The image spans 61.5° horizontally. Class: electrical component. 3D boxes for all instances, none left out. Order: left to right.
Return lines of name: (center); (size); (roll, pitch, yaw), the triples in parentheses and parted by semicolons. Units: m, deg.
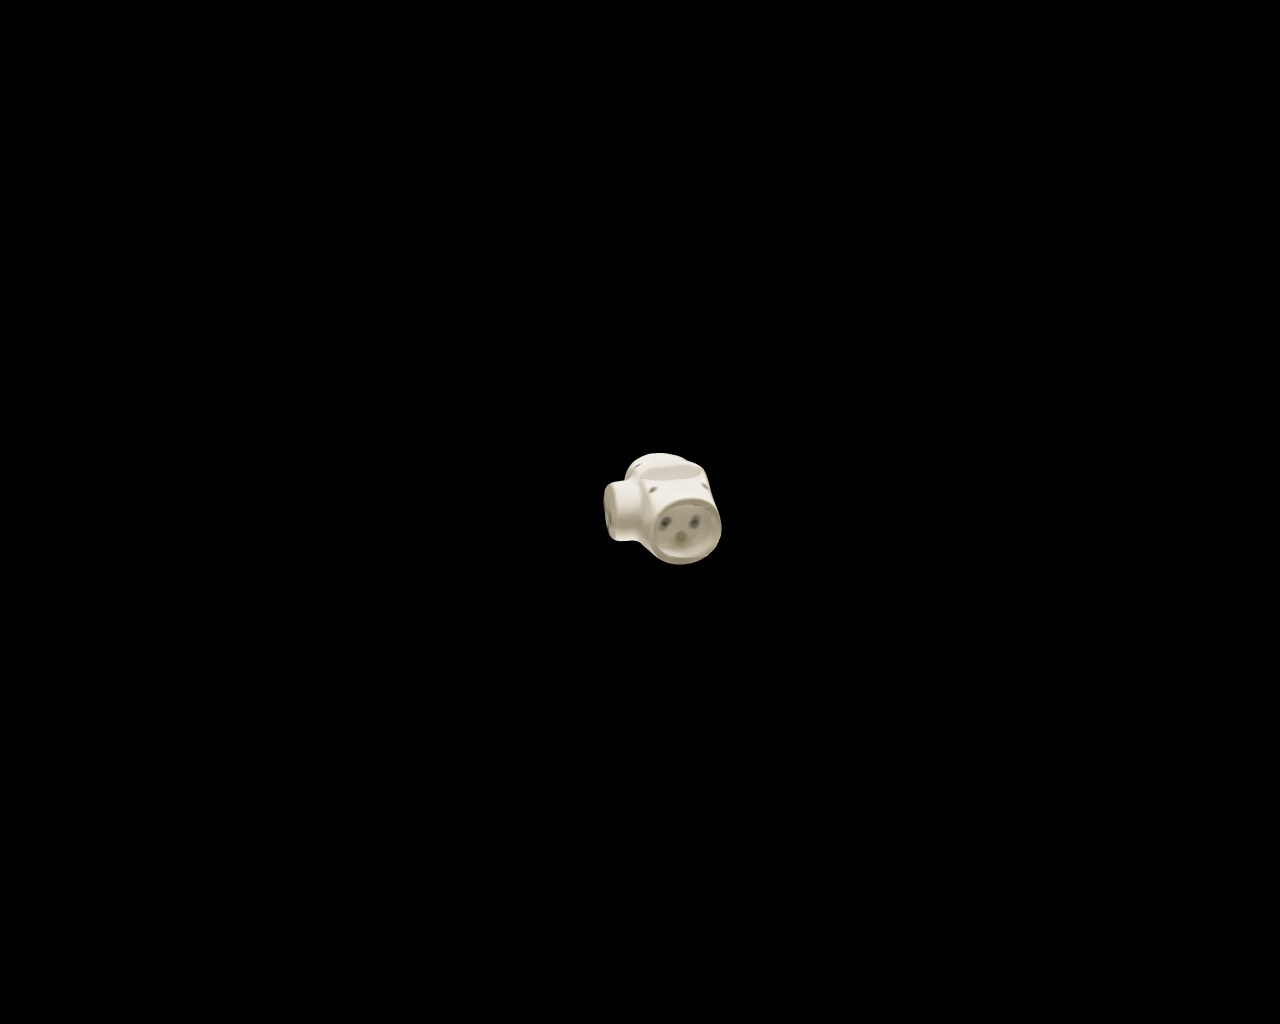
electrical component: (0.001, -0.003, 0.650); (0.079, 0.043, 0.077); (-5, 25, -10)
